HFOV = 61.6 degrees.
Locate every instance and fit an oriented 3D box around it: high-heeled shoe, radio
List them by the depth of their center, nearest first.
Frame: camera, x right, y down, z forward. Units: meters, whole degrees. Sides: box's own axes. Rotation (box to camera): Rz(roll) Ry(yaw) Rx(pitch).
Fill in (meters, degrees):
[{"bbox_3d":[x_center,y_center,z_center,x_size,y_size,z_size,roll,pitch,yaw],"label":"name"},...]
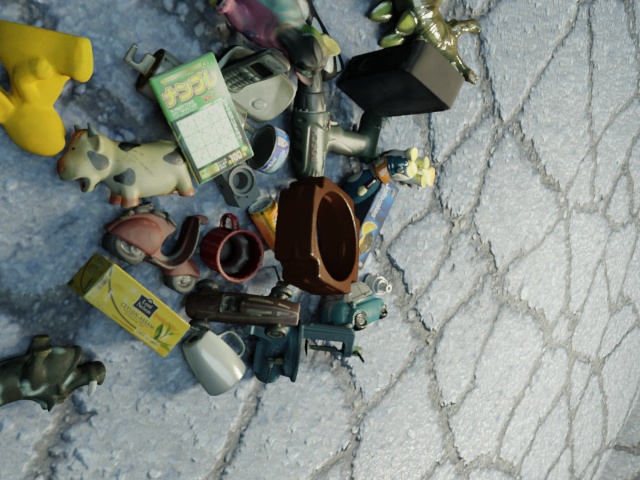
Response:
[{"bbox_3d":[-0.012,-0.419,0.987,0.145,0.086,0.248,-13,112,-37],"label":"high-heeled shoe"},{"bbox_3d":[0.148,-0.304,1.039,0.131,0.230,0.073,32,78,-33],"label":"radio"}]

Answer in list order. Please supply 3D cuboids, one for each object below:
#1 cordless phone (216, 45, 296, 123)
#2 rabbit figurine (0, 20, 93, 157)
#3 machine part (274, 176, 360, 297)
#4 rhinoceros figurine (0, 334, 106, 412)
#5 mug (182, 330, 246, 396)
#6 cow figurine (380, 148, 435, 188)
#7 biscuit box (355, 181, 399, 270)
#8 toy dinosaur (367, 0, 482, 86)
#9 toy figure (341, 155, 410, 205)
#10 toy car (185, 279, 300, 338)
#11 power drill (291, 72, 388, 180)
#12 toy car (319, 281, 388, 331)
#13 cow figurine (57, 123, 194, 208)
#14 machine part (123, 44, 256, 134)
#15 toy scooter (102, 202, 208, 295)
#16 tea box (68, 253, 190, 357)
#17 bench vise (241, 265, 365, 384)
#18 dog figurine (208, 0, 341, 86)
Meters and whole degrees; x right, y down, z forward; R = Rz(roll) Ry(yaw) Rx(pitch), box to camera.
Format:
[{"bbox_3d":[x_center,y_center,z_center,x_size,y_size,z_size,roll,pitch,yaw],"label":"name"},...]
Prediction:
[{"bbox_3d":[-0.087,-0.266,0.891,0.146,0.184,0.088,29,76,-37],"label":"cordless phone"},{"bbox_3d":[-0.387,-0.197,0.719,0.162,0.122,0.173,-4,115,-34],"label":"rabbit figurine"},{"bbox_3d":[-0.002,-0.003,1.015,0.200,0.087,0.201,32,58,-56],"label":"machine part"},{"bbox_3d":[-0.418,0.204,0.794,0.190,0.073,0.112,-4,100,-37],"label":"rhinoceros figurine"},{"bbox_3d":[-0.188,0.206,0.971,0.109,0.081,0.107,-45,115,-29],"label":"mug"},{"bbox_3d":[0.192,-0.154,1.196,0.167,0.098,0.068,18,81,-57],"label":"cow figurine"},{"bbox_3d":[0.094,-0.040,1.150,0.059,0.063,0.202,34,78,-39],"label":"biscuit box"},{"bbox_3d":[0.202,-0.486,1.127,0.470,0.105,0.198,42,76,-30],"label":"toy dinosaur"},{"bbox_3d":[0.111,-0.128,1.101,0.154,0.064,0.057,-35,136,21],"label":"toy figure"},{"bbox_3d":[-0.137,0.118,0.930,0.053,0.202,0.089,78,19,-58],"label":"toy car"},{"bbox_3d":[0.035,-0.222,1.043,0.207,0.086,0.231,-9,115,-43],"label":"power drill"},{"bbox_3d":[0.067,0.137,1.141,0.161,0.109,0.103,-17,91,-44],"label":"toy car"},{"bbox_3d":[-0.297,-0.116,0.820,0.195,0.086,0.127,-14,105,-39],"label":"cow figurine"},{"bbox_3d":[-0.206,-0.228,0.875,0.243,0.079,0.079,30,80,-38],"label":"machine part"},{"bbox_3d":[-0.254,-0.004,0.881,0.183,0.075,0.135,39,75,-39],"label":"toy scooter"},{"bbox_3d":[-0.300,0.103,0.851,0.068,0.098,0.169,-53,126,-17],"label":"tea box"},{"bbox_3d":[-0.032,0.181,1.032,0.241,0.129,0.223,8,103,-6],"label":"bench vise"},{"bbox_3d":[-0.069,-0.359,0.890,0.108,0.192,0.219,-45,128,14],"label":"dog figurine"}]
